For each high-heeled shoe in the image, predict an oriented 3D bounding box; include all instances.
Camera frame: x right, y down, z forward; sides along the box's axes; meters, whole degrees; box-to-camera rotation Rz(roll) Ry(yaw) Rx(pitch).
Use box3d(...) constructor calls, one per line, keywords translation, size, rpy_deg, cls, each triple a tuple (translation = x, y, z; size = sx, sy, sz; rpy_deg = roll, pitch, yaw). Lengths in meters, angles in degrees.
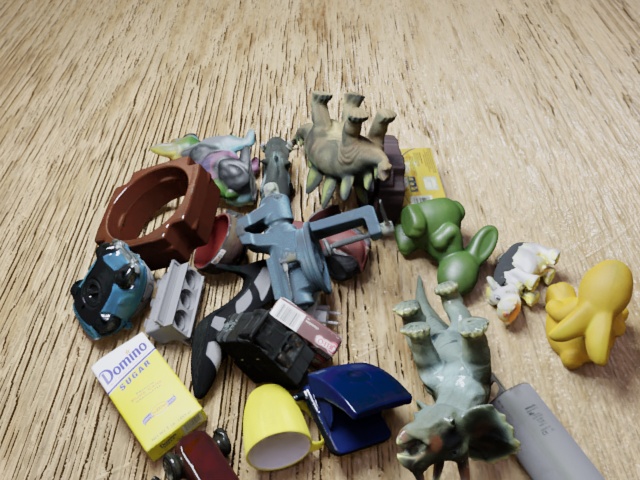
box3d(translation=(-0.121, 0.141, 0.871), size=(0.145, 0.086, 0.249), rpy_deg=(18, 63, -22), cls="high-heeled shoe")

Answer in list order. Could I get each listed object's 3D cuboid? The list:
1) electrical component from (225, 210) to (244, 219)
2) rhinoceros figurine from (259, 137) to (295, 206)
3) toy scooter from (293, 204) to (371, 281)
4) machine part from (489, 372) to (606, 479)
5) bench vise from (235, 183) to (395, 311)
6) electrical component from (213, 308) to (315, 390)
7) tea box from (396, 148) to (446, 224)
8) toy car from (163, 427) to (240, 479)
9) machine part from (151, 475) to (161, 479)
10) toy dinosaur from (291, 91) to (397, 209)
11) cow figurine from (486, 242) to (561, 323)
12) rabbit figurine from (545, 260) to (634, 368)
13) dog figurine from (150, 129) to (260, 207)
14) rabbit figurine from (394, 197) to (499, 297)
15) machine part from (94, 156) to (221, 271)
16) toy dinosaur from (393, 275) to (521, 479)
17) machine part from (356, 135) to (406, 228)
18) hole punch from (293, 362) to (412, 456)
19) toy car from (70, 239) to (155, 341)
box3d(translation=(-0.158, -0.027, 1.007), size=(0.094, 0.063, 0.021), rpy_deg=(22, 51, 21), cls="electrical component")
box3d(translation=(-0.090, -0.118, 1.057), size=(0.073, 0.112, 0.190), rpy_deg=(-2, 56, 3), cls="rhinoceros figurine")
box3d(translation=(0.024, -0.008, 0.980), size=(0.184, 0.075, 0.135), rpy_deg=(26, 51, 28), cls="toy scooter")
box3d(translation=(0.299, 0.278, 0.707), size=(0.079, 0.079, 0.243), rpy_deg=(-19, 51, -15), cls="machine part")
box3d(translation=(-0.004, -0.007, 0.861), size=(0.241, 0.128, 0.224), rpy_deg=(-17, 60, 7), cls="bench vise")
box3d(translation=(-0.076, 0.164, 0.783), size=(0.115, 0.134, 0.058), rpy_deg=(-16, 31, 51), cls="electrical component")
box3d(translation=(0.185, -0.104, 1.062), size=(0.098, 0.068, 0.170), rpy_deg=(-2, 47, 0), cls="tea box")
box3d(translation=(-0.123, 0.332, 0.690), size=(0.089, 0.053, 0.202), rpy_deg=(-17, 48, -40), cls="toy car")
box3d(translation=(-0.193, 0.366, 0.672), size=(0.139, 0.039, 0.084), rpy_deg=(35, 52, 30), cls="machine part")
box3d(translation=(0.024, -0.168, 0.979), size=(0.105, 0.198, 0.472), rpy_deg=(2, 23, -19), cls="toy dinosaur")
box3d(translation=(0.325, 0.065, 0.905), size=(0.098, 0.068, 0.167), rpy_deg=(28, 51, 35), cls="cow figurine")
box3d(translation=(0.398, 0.104, 0.800), size=(0.122, 0.173, 0.162), rpy_deg=(31, 52, 22), cls="rabbit figurine")
box3d(translation=(-0.236, -0.147, 1.095), size=(0.219, 0.108, 0.191), rpy_deg=(-2, 51, 5), cls="dog figurine")
box3d(translation=(0.226, 0.021, 0.941), size=(0.159, 0.121, 0.170), rpy_deg=(-12, 67, -18), cls="rabbit figurine")
box3d(translation=(-0.289, -0.044, 0.972), size=(0.201, 0.087, 0.201), rpy_deg=(-12, 47, 20), cls="machine part")
box3d(translation=(0.183, 0.177, 0.753), size=(0.131, 0.192, 0.405), rpy_deg=(-12, 9, 14), cls="toy dinosaur")
box3d(translation=(0.112, -0.108, 1.002), size=(0.056, 0.179, 0.179), rpy_deg=(0, 48, -9), cls="machine part")
box3d(translation=(0.049, 0.215, 0.741), size=(0.142, 0.092, 0.116), rpy_deg=(-5, 44, -35), cls="hole punch")
box3d(translation=(-0.330, 0.079, 0.885), size=(0.109, 0.161, 0.103), rpy_deg=(40, 16, 26), cls="toy car")
